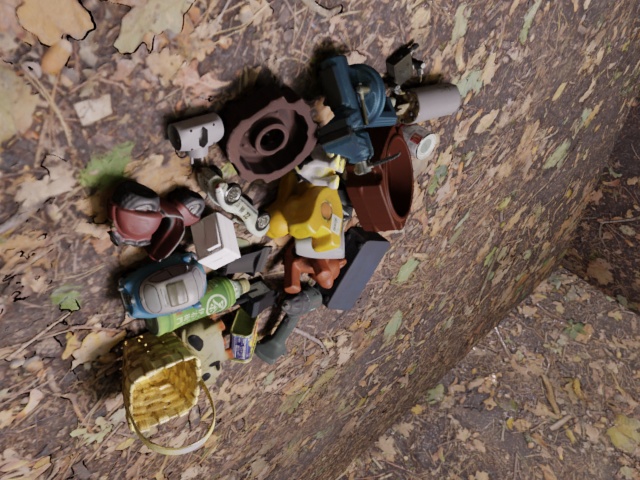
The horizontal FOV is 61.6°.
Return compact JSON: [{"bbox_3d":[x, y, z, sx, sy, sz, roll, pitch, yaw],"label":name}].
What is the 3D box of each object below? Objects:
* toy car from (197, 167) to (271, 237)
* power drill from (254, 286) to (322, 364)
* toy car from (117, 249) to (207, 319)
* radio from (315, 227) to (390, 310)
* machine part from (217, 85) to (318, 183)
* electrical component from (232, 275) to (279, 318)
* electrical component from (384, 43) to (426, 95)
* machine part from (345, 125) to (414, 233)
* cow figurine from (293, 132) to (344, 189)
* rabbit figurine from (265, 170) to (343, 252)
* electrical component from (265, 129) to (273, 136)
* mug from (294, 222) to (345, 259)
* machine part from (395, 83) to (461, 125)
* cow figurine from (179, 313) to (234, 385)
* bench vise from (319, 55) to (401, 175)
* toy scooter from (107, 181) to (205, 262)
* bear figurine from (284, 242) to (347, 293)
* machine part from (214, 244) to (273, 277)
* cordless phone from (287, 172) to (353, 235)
[{"bbox_3d":[-0.155,-0.067,0.981,0.056,0.074,0.201,-49,149,-3],"label":"toy car"},{"bbox_3d":[-0.085,0.200,1.313,0.207,0.086,0.232,-62,166,16],"label":"power drill"},{"bbox_3d":[-0.265,0.082,0.948,0.161,0.103,0.109,-17,104,-36],"label":"toy car"},{"bbox_3d":[0.081,0.078,1.437,0.131,0.073,0.229,9,114,-54],"label":"radio"},{"bbox_3d":[-0.090,-0.181,0.930,0.179,0.056,0.179,-23,144,-18],"label":"machine part"},{"bbox_3d":[-0.156,0.131,1.189,0.119,0.075,0.047,-25,140,-41],"label":"electrical component"},{"bbox_3d":[0.177,-0.354,1.128,0.102,0.045,0.078,-39,148,-18],"label":"electrical component"},{"bbox_3d":[0.137,-0.133,1.164,0.200,0.087,0.201,64,38,-40],"label":"machine part"},{"bbox_3d":[0.002,-0.164,1.057,0.167,0.098,0.068,-72,166,-57],"label":"cow figurine"},{"bbox_3d":[-0.050,-0.057,1.070,0.121,0.173,0.162,17,67,-46],"label":"rabbit figurine"},{"bbox_3d":[-0.067,-0.228,0.974,0.063,0.021,0.094,7,117,-54],"label":"electrical component"},{"bbox_3d":[-0.002,-0.003,1.150,0.107,0.081,0.109,-5,149,0],"label":"mug"},{"bbox_3d":[0.245,-0.312,1.222,0.243,0.079,0.079,-21,138,-40],"label":"machine part"},{"bbox_3d":[-0.259,0.248,1.167,0.127,0.086,0.194,-21,133,-20],"label":"cow figurine"},{"bbox_3d":[0.087,-0.235,1.013,0.129,0.223,0.240,-29,174,37],"label":"bench vise"},{"bbox_3d":[-0.277,-0.022,0.879,0.184,0.075,0.135,1,123,-58],"label":"toy scooter"},{"bbox_3d":[-0.007,0.076,1.278,0.120,0.132,0.195,-23,148,14],"label":"bear figurine"},{"bbox_3d":[-0.161,0.047,1.131,0.139,0.039,0.084,-6,133,-51],"label":"machine part"},{"bbox_3d":[-0.004,-0.062,1.194,0.184,0.089,0.146,-42,150,9],"label":"cordless phone"}]
